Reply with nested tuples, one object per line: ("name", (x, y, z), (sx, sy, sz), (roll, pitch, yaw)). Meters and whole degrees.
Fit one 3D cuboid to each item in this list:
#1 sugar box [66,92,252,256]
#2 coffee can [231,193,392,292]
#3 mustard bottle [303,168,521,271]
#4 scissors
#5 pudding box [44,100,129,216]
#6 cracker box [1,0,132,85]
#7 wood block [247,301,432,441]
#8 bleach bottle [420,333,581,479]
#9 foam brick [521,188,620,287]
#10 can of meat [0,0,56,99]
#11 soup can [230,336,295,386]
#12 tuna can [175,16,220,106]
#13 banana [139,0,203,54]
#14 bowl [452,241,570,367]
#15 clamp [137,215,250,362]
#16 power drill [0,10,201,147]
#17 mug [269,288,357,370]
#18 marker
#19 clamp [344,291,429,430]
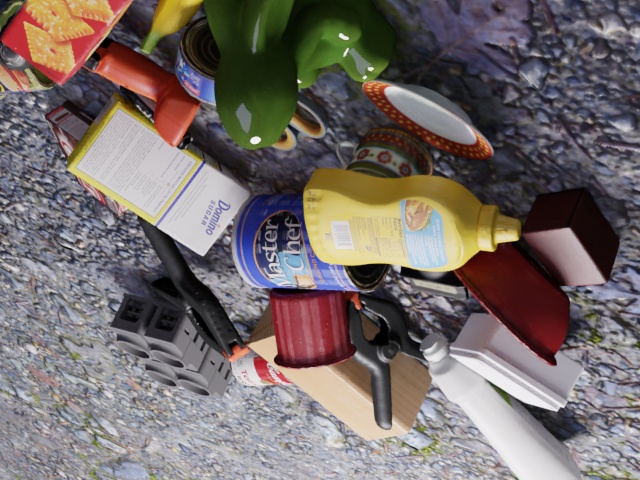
("sugar box", (-0.170, -0.069, 1.137), (0.176, 0.093, 0.048), (35, -168, -23))
("coffee can", (-0.007, 0.001, 1.117), (0.141, 0.102, 0.102), (0, 138, 35))
("mustard bottle", (0.085, -0.016, 0.964), (0.192, 0.058, 0.096), (5, 130, 21))
("scissors", (-0.085, -0.151, 1.048), (0.201, 0.016, 0.096), (30, 147, -2))
("pudding box", (-0.256, -0.092, 1.205), (0.090, 0.039, 0.113), (33, 151, 36))
("cracker box", (-0.154, -0.237, 0.848), (0.072, 0.164, 0.214), (38, 146, -18))
("wood block", (0.027, 0.147, 1.300), (0.206, 0.090, 0.091), (41, 146, -19))
("bleach bottle", (0.202, 0.199, 1.248), (0.250, 0.068, 0.102), (47, -173, -18))
("foam brick", (0.232, -0.002, 0.983), (0.051, 0.053, 0.078), (-10, 130, 44))
("can of meat", (-0.330, -0.201, 1.124), (0.084, 0.057, 0.102), (-1, 138, 33))
("soup can", (-0.062, 0.156, 1.397), (0.102, 0.068, 0.068), (-11, 130, 45))
("tuna can", (-0.087, -0.164, 0.968), (0.086, 0.086, 0.034), (26, 145, 3))
("banana", (-0.117, -0.213, 0.921), (0.037, 0.069, 0.198), (24, 167, -11))
("bowl", (0.189, 0.044, 1.028), (0.162, 0.162, 0.055), (41, 102, -18))
("clamp", (-0.159, 0.075, 1.321), (0.210, 0.036, 0.165), (50, 158, 22))
("power drill", (-0.201, -0.161, 0.996), (0.187, 0.184, 0.057), (31, 112, -10))
("mug", (-0.007, 0.085, 1.178), (0.093, 0.117, 0.081), (-4, 102, 20))
("marker", (-0.170, -0.132, 1.088), (0.121, 0.020, 0.020), (45, 153, 23))
("clamp", (0.072, 0.135, 1.237), (0.171, 0.120, 0.039), (46, 162, -18))
